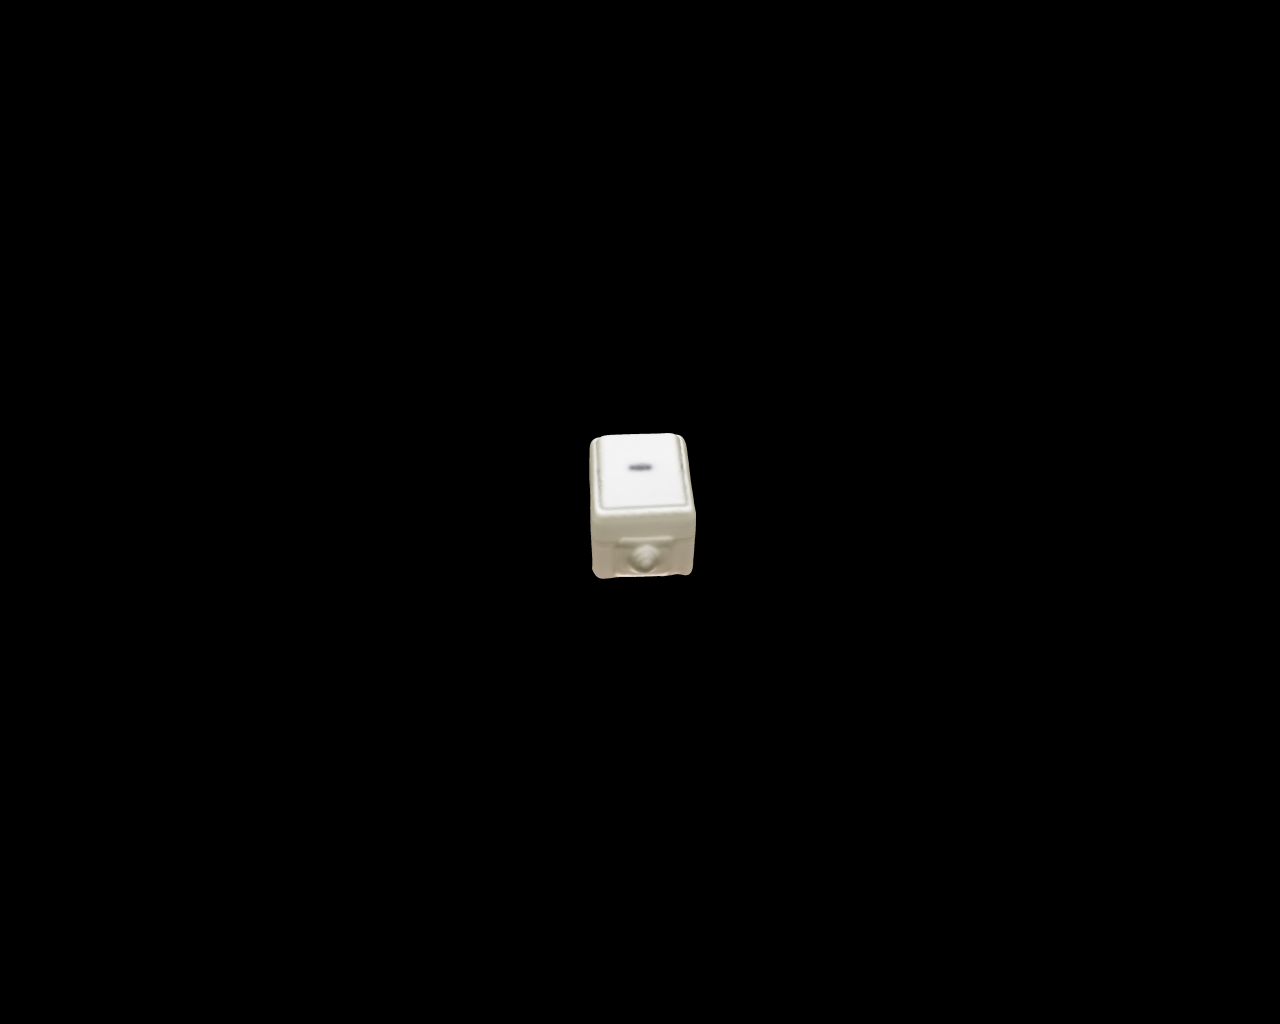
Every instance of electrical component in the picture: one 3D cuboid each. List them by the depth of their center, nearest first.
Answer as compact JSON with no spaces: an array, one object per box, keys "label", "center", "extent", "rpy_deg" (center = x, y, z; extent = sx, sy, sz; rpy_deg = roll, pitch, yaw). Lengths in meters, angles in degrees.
[{"label":"electrical component","center":[0.001,-0.003,0.650],"extent":[0.062,0.061,0.096],"rpy_deg":[-2,40,-2]}]
